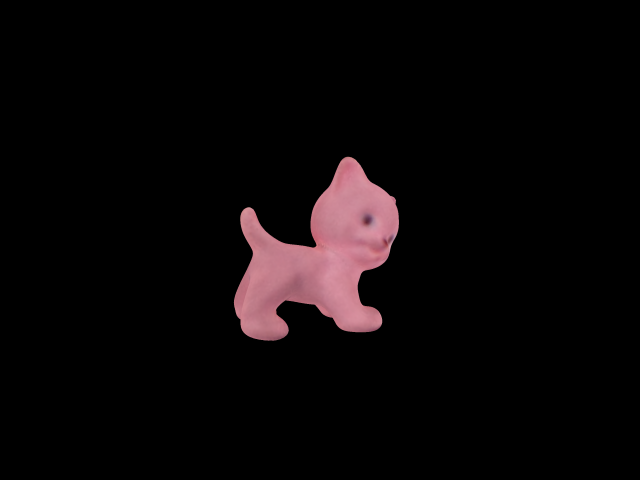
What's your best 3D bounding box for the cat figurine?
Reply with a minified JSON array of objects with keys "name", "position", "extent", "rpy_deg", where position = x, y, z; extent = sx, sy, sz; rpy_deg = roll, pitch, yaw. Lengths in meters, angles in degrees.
[{"name":"cat figurine","position":[0.004,0.001,0.400],"extent":[0.128,0.118,0.067],"rpy_deg":[-2,7,-19]}]
